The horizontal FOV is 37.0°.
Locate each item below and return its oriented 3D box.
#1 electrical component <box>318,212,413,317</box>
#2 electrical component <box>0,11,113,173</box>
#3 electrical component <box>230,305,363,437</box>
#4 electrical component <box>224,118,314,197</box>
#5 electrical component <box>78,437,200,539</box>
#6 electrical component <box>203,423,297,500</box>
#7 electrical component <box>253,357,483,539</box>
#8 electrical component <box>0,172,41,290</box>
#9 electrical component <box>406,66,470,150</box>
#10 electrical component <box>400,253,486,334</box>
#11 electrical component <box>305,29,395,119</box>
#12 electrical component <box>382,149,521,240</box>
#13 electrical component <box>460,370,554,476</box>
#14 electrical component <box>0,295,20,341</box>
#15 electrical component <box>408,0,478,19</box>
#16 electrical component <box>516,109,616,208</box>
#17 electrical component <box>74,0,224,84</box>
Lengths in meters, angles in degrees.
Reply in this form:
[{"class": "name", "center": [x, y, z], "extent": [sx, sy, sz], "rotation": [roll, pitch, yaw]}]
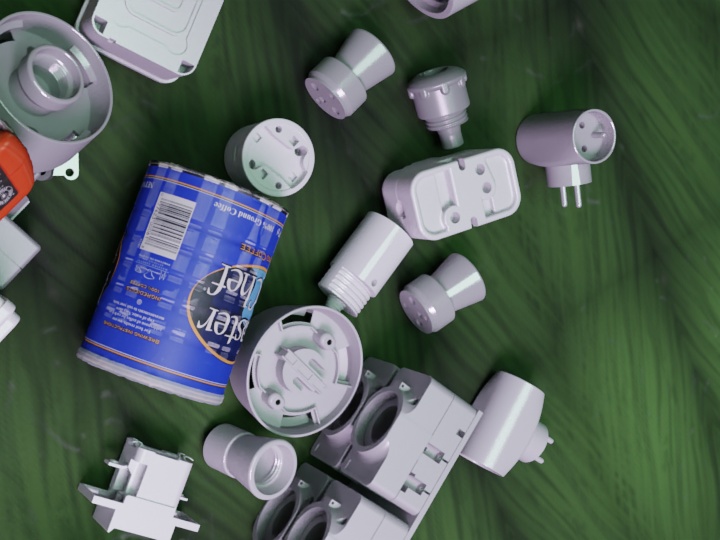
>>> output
[{"class": "electrical component", "center": [0.000, 0.000, 0.824], "extent": [0.043, 0.043, 0.081], "rotation": [42, 76, -23]}, {"class": "electrical component", "center": [-0.212, -0.114, 0.689], "extent": [0.099, 0.064, 0.099], "rotation": [23, 57, -41]}, {"class": "electrical component", "center": [-0.047, 0.072, 0.795], "extent": [0.099, 0.064, 0.099], "rotation": [-3, 96, -26]}, {"class": "electrical component", "center": [-0.068, -0.081, 0.780], "extent": [0.055, 0.047, 0.055], "rotation": [-3, 96, -27]}, {"class": "electrical component", "center": [-0.152, 0.156, 0.762], "extent": [0.081, 0.042, 0.063], "rotation": [24, 82, -27]}, {"class": "electrical component", "center": [-0.083, 0.136, 0.781], "extent": [0.044, 0.065, 0.044], "rotation": [-12, 108, -43]}, {"class": "electrical component", "center": [-0.004, 0.161, 0.801], "extent": [0.060, 0.105, 0.186], "rotation": [37, 78, -24]}, {"class": "electrical component", "center": [-0.241, -0.044, 0.696], "extent": [0.083, 0.047, 0.075], "rotation": [46, 74, -22]}, {"class": "electrical component", "center": [0.066, -0.127, 0.846], "extent": [0.048, 0.048, 0.062], "rotation": [-26, 112, -22]}, {"class": "electrical component", "center": [0.066, 0.019, 0.858], "extent": [0.055, 0.045, 0.045], "rotation": [-33, 108, -20]}, {"class": "electrical component", "center": [-0.008, -0.146, 0.806], "extent": [0.055, 0.045, 0.045], "rotation": [-47, 112, -15]}, {"class": "electrical component", "center": [0.069, -0.060, 0.844], "extent": [0.095, 0.059, 0.053], "rotation": [-19, 103, -24]}, {"class": "electrical component", "center": [0.131, 0.136, 0.902], "extent": [0.079, 0.043, 0.077], "rotation": [33, 80, -26]}, {"class": "electrical component", "center": [-0.270, 0.045, 0.656], "extent": [0.056, 0.109, 0.108], "rotation": [46, 74, -20]}, {"class": "electrical component", "center": [0.050, -0.238, 0.796], "extent": [0.060, 0.108, 0.108], "rotation": [-37, 110, -13]}, {"class": "electrical component", "center": [0.170, -0.090, 0.882], "extent": [0.043, 0.077, 0.079], "rotation": [-12, 100, -26]}, {"class": "electrical component", "center": [-0.136, -0.192, 0.730], "extent": [0.078, 0.057, 0.113], "rotation": [24, 83, -27]}]
